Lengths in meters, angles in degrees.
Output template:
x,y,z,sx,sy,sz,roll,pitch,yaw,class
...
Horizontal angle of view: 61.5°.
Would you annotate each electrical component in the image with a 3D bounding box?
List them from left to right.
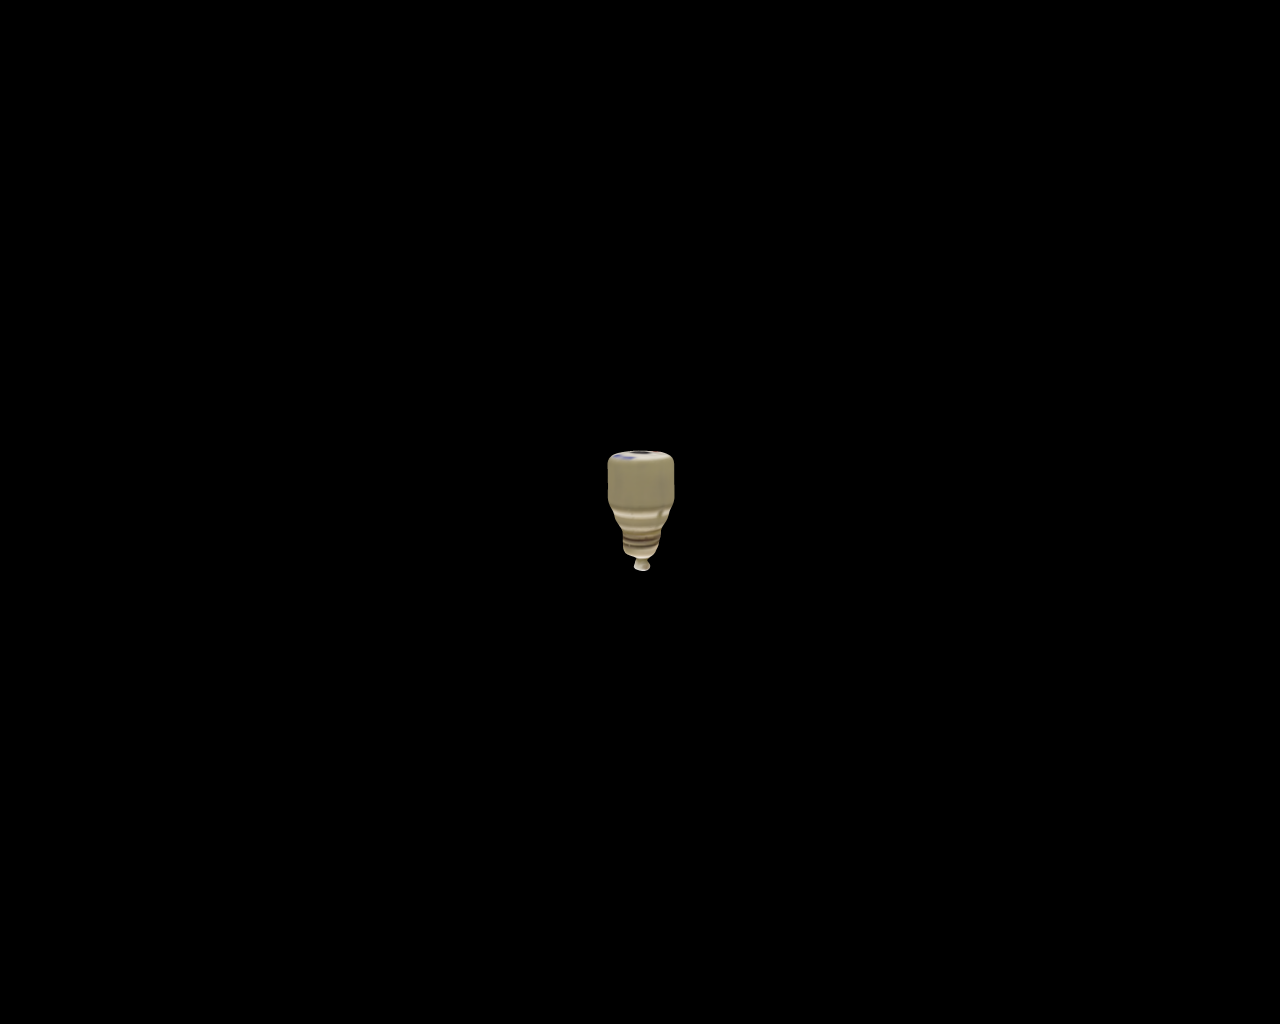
x,y,z,sx,sy,sz,roll,pitch,yaw,class
0.001,-0.003,0.650,0.040,0.078,0.040,0,11,0,electrical component
